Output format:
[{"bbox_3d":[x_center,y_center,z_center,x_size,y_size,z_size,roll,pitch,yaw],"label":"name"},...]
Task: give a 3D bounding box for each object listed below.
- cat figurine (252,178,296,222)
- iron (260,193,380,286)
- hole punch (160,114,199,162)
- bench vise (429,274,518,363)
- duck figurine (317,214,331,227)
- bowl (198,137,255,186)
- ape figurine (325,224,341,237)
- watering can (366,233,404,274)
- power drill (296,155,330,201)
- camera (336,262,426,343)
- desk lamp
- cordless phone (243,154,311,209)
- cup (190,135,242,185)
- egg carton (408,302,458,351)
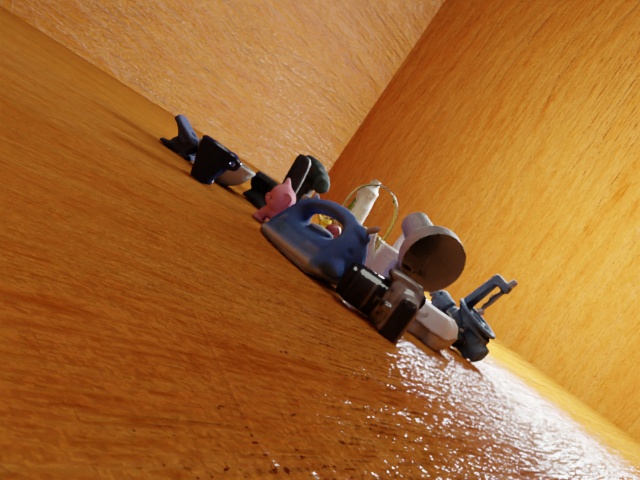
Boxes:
[{"bbox_3d":[-0.091,-0.084,1.290,0.067,0.117,0.128,35,4,1],"label":"cat figurine"},{"bbox_3d":[-0.004,-0.018,1.080,0.257,0.141,0.119,38,6,38],"label":"iron"},{"bbox_3d":[-0.351,-0.269,1.514,0.101,0.091,0.108,34,4,-3],"label":"hole punch"},{"bbox_3d":[0.359,0.155,1.384,0.207,0.219,0.122,36,5,21],"label":"bench vise"},{"bbox_3d":[0.021,-0.039,1.834,0.105,0.086,0.077,33,5,-19],"label":"duck figurine"},{"bbox_3d":[-0.254,-0.189,1.478,0.167,0.074,0.167,34,5,-3],"label":"bowl"},{"bbox_3d":[0.012,0.005,1.267,0.076,0.092,0.078,35,4,1],"label":"ape figurine"},{"bbox_3d":[0.169,0.045,1.328,0.173,0.194,0.100,31,5,-36],"label":"watering can"},{"bbox_3d":[-0.054,-0.167,1.845,0.076,0.208,0.229,32,5,-29],"label":"power drill"},{"bbox_3d":[0.103,0.090,0.983,0.137,0.101,0.143,35,4,0],"label":"camera"},{"bbox_3d":[0.162,0.050,1.097,0.118,0.213,0.203,33,5,-20],"label":"desk lamp"},{"bbox_3d":[-0.106,-0.158,1.533,0.147,0.185,0.094,38,5,35],"label":"cordless phone"},{"bbox_3d":[-0.230,-0.162,1.253,0.117,0.095,0.092,37,5,27],"label":"cup"},{"bbox_3d":[0.213,0.165,1.186,0.150,0.069,0.107,37,5,25],"label":"egg carton"}]
